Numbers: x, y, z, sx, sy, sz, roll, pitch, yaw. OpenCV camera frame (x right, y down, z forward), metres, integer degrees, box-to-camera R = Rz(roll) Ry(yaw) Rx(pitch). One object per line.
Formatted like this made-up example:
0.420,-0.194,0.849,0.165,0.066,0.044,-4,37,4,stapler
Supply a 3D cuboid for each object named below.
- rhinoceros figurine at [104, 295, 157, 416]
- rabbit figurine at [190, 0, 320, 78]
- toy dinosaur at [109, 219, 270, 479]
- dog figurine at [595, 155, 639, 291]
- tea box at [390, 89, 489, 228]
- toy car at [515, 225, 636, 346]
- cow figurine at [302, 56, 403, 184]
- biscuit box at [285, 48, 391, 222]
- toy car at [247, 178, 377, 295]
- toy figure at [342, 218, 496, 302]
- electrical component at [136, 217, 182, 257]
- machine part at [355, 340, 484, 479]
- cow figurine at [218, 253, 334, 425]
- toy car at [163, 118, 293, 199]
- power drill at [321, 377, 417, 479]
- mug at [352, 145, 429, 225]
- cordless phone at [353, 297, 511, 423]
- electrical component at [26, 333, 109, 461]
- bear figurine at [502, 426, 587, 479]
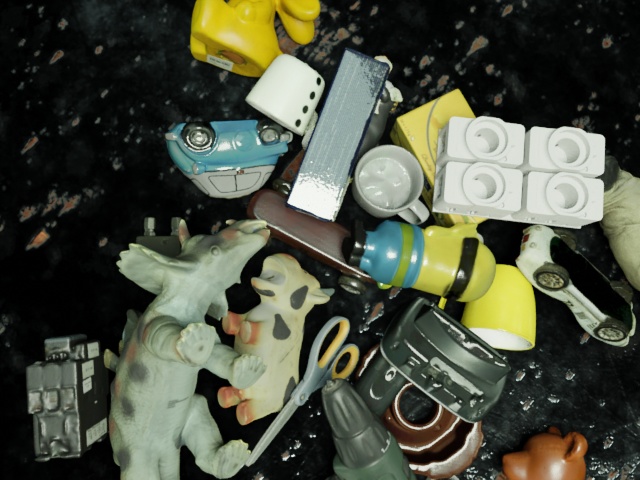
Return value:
-0.202,0.147,0.665,0.112,0.073,0.190,1,82,0,rhinoceros figurine
-0.081,-0.311,0.709,0.162,0.122,0.173,13,81,-4,rabbit figurine
-0.166,0.161,0.576,0.131,0.192,0.404,13,97,-43,toy dinosaur
0.391,-0.013,0.700,0.191,0.121,0.172,19,79,15,dog figurine
0.175,-0.098,0.711,0.098,0.068,0.169,-28,83,-5,tea box
0.326,0.058,0.675,0.201,0.056,0.073,38,57,-16,toy car
0.058,-0.161,0.717,0.098,0.068,0.167,40,86,-2,cow figurine
0.021,-0.124,0.651,0.063,0.059,0.202,22,90,-5,biscuit box
-0.001,-0.002,0.700,0.202,0.053,0.089,27,70,-2,toy car
0.120,0.025,0.646,0.180,0.082,0.089,8,68,-10,toy figure
-0.209,0.016,0.709,0.063,0.021,0.094,1,82,-2,electrical component
0.121,0.204,0.674,0.179,0.056,0.179,0,81,-1,machine part
-0.052,0.113,0.660,0.127,0.086,0.194,1,95,-42,cow figurine
-0.117,-0.105,0.697,0.162,0.109,0.102,-4,104,-13,toy car
0.005,0.281,0.611,0.207,0.086,0.232,-35,105,7,power drill
0.090,-0.061,0.684,0.109,0.107,0.081,36,84,-1,mug
0.116,0.174,0.622,0.147,0.088,0.184,37,94,6,cordless phone
-0.295,0.180,0.638,0.058,0.115,0.134,-5,82,-7,electrical component
0.238,0.312,0.631,0.132,0.120,0.195,10,80,4,bear figurine
